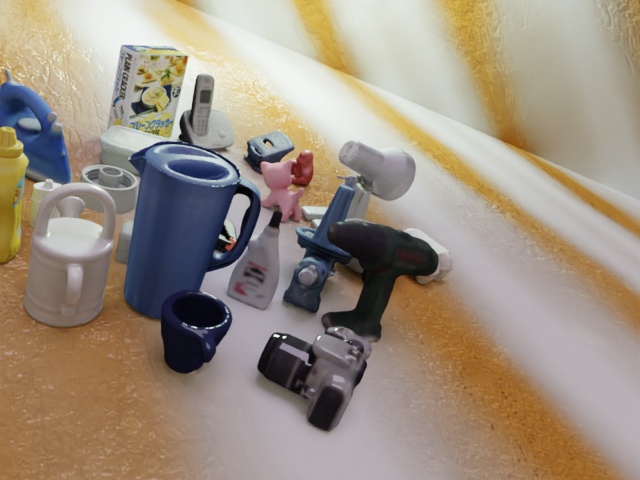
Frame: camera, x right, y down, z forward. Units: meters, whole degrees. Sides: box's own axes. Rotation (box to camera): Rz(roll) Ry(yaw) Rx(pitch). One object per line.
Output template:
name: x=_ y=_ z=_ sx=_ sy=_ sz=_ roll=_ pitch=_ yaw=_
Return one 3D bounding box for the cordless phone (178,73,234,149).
cordless phone: x=-0.271 y=-0.321 z=1.433 sx=0.094 sy=0.185 sz=0.148 roll=34 pitch=29 yaw=25

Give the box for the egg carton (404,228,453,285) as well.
egg carton: x=0.212 y=0.032 z=1.250 sx=0.107 sy=0.069 sz=0.150 roll=-8 pitch=38 yaw=-45

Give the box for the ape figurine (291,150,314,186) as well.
ape figurine: x=-0.045 y=-0.186 z=1.448 sx=0.076 sy=0.092 sz=0.077 roll=4 pitch=31 yaw=-31

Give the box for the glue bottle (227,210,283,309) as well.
glue bottle: x=-0.092 y=0.027 z=0.919 sx=0.078 sy=0.173 sz=0.037 roll=21 pitch=26 yaw=-1

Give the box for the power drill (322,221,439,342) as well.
power drill: x=0.081 y=0.066 z=0.932 sx=0.230 sy=0.208 sz=0.075 roll=1 pitch=33 yaw=-35

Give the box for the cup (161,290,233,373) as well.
cup: x=-0.165 y=0.136 z=0.748 sx=0.092 sy=0.095 sz=0.117 roll=4 pitch=31 yaw=-31

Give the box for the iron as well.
iron: x=-0.536 y=-0.210 z=1.077 sx=0.257 sy=0.141 sz=0.119 roll=34 pitch=29 yaw=24

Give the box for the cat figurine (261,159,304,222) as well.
cat figurine: x=-0.082 y=-0.118 z=1.264 sx=0.067 sy=0.118 sz=0.127 roll=-10 pitch=40 yaw=-46

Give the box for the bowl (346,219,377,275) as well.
bowl: x=0.101 y=0.028 z=1.170 sx=0.167 sy=0.075 sz=0.167 roll=17 pitch=27 yaw=-8

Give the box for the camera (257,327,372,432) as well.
camera: x=-0.006 y=0.167 z=0.799 sx=0.136 sy=0.101 sz=0.143 roll=24 pitch=26 yaw=6

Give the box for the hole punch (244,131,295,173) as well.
hole punch: x=-0.131 y=-0.228 z=1.466 sx=0.101 sy=0.091 sz=0.108 roll=0 pitch=33 yaw=-37

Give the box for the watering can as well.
watering can: x=-0.331 y=0.006 z=0.759 sx=0.172 sy=0.194 sz=0.101 roll=38 pitch=31 yaw=31

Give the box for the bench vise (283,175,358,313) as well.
bench vise: x=0.020 y=0.007 z=0.987 sx=0.122 sy=0.220 sz=0.207 roll=15 pitch=27 yaw=-12

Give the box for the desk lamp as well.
desk lamp: x=0.091 y=-0.118 z=1.281 sx=0.204 sy=0.213 sz=0.117 roll=1 pitch=32 yaw=-35
